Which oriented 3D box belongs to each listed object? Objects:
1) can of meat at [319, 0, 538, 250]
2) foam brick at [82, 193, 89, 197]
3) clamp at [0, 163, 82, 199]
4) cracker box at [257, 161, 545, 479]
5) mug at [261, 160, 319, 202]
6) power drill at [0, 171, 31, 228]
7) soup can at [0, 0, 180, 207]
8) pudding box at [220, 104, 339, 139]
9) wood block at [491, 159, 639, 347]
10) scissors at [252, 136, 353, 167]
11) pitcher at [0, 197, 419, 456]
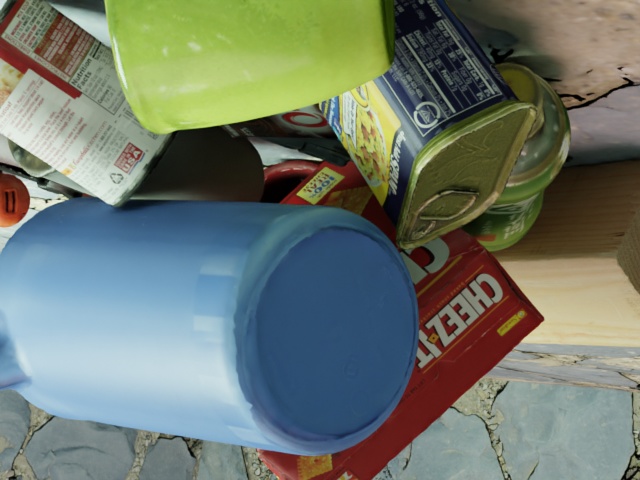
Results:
[{"bbox_3d":[0.041,-0.057,0.469,0.057,0.084,0.102,-26,159,-14],"label":"can of meat"},{"bbox_3d":[-0.145,-0.038,0.804,0.051,0.078,0.053,15,168,-30],"label":"foam brick"},{"bbox_3d":[-0.199,-0.053,0.861,0.165,0.036,0.209,11,171,33],"label":"clamp"},{"bbox_3d":[0.011,0.040,0.653,0.072,0.164,0.214,47,180,-27],"label":"cracker box"},{"bbox_3d":[-0.005,0.001,0.831,0.093,0.117,0.081,-28,167,10],"label":"mug"},{"bbox_3d":[-0.367,-0.038,0.919,0.187,0.057,0.185,-7,-171,-39],"label":"power drill"},{"bbox_3d":[-0.126,-0.071,0.537,0.102,0.068,0.069,35,161,-19],"label":"soup can"},{"bbox_3d":[-0.024,-0.086,0.548,0.090,0.039,0.113,4,169,20],"label":"pudding box"},{"bbox_3d":[0.153,0.012,0.741,0.207,0.090,0.090,-4,135,50],"label":"wood block"},{"bbox_3d":[0.014,-0.052,0.634,0.202,0.016,0.096,21,-171,35],"label":"scissors"},{"bbox_3d":[-0.058,0.035,0.552,0.144,0.149,0.243,27,163,-35],"label":"pitcher"}]
